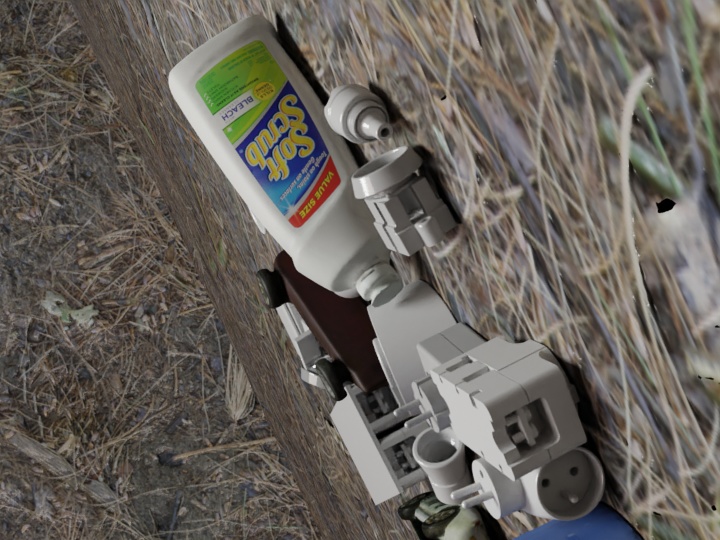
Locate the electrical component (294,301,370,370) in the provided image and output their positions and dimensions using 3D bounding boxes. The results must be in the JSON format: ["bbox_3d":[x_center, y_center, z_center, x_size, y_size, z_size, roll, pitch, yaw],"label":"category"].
[{"bbox_3d":[-0.015,0.064,0.990,0.064,0.081,0.042,42,158,40],"label":"electrical component"}]

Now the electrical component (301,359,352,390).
[{"bbox_3d":[-0.026,0.087,1.064,0.078,0.057,0.058,19,-177,35],"label":"electrical component"}]

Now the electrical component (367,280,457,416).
[{"bbox_3d":[0.046,0.059,0.812,0.099,0.064,0.099,-22,-90,-88],"label":"electrical component"}]

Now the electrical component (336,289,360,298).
[{"bbox_3d":[0.000,0.000,0.888,0.044,0.044,0.065,65,164,-4],"label":"electrical component"}]

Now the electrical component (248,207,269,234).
[{"bbox_3d":[-0.088,-0.068,1.107,0.055,0.047,0.055,59,167,23],"label":"electrical component"}]

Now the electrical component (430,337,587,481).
[{"bbox_3d":[0.088,0.076,0.625,0.050,0.056,0.089,68,168,-14],"label":"electrical component"}]

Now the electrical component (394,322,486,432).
[{"bbox_3d":[0.059,0.083,0.714,0.083,0.076,0.047,41,153,63],"label":"electrical component"}]

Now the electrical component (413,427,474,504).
[{"bbox_3d":[0.074,0.168,0.914,0.044,0.044,0.065,51,167,49],"label":"electrical component"}]

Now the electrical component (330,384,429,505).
[{"bbox_3d":[0.028,0.162,1.046,0.105,0.060,0.186,62,168,11],"label":"electrical component"}]

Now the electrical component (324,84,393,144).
[{"bbox_3d":[0.003,-0.097,0.692,0.061,0.035,0.035,43,156,54],"label":"electrical component"}]

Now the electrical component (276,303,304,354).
[{"bbox_3d":[-0.048,0.047,1.134,0.096,0.062,0.061,64,168,3],"label":"electrical component"}]

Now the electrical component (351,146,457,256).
[{"bbox_3d":[0.026,-0.044,0.677,0.055,0.048,0.066,60,170,-15],"label":"electrical component"}]

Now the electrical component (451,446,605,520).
[{"bbox_3d":[0.093,0.124,0.642,0.077,0.079,0.043,-164,56,-74],"label":"electrical component"}]
